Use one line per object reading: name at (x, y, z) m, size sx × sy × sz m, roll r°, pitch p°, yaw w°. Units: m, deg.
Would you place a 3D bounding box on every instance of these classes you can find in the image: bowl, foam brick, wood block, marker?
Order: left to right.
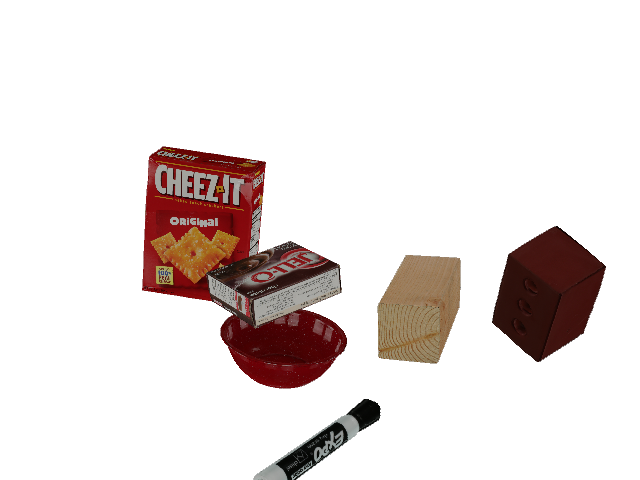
bowl at (-0.048, 0.143, 1.363) m, size 0.162 × 0.055 × 0.162 m, roll 5°, pitch 22°, yaw -2°
marker at (0.001, 0.145, 0.756) m, size 0.020 × 0.020 × 0.120 m, roll 0°, pitch 21°, yaw 46°
wood block at (0.152, 0.099, 1.610) m, size 0.091 × 0.090 × 0.205 m, roll 4°, pitch 20°, yaw 15°
foam brick at (0.170, 0.040, 0.799) m, size 0.051 × 0.078 × 0.053 m, roll -26°, pitch 51°, yaw -28°

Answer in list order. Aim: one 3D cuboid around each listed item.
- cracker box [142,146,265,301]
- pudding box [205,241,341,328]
cracker box at (-0.175, -0.019, 1.588) m, size 0.164 × 0.214 × 0.072 m, roll 9°, pitch 19°, yaw 9°
pudding box at (-0.048, 0.044, 1.110) m, size 0.113 × 0.039 × 0.090 m, roll -23°, pitch 28°, yaw -29°
